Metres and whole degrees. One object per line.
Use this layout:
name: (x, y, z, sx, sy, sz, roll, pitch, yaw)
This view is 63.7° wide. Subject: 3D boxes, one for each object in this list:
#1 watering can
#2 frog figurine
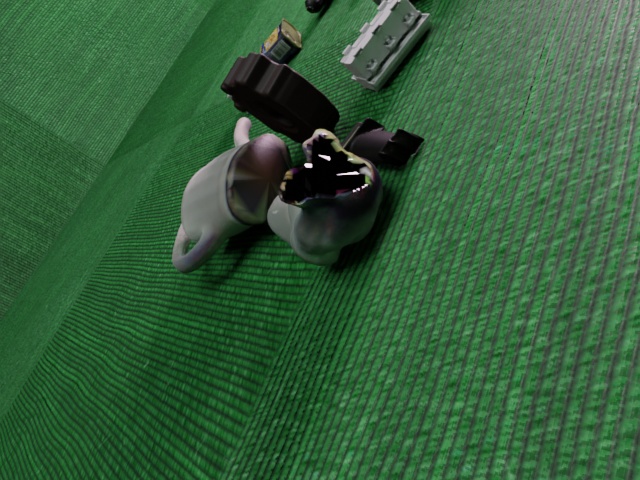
watering can: (-0.131, -0.106, 0.821, 0.222, 0.103, 0.355, -18, 44, 44)
frog figurine: (0.002, -0.030, 0.588, 0.156, 0.122, 0.141, 105, 169, -56)
